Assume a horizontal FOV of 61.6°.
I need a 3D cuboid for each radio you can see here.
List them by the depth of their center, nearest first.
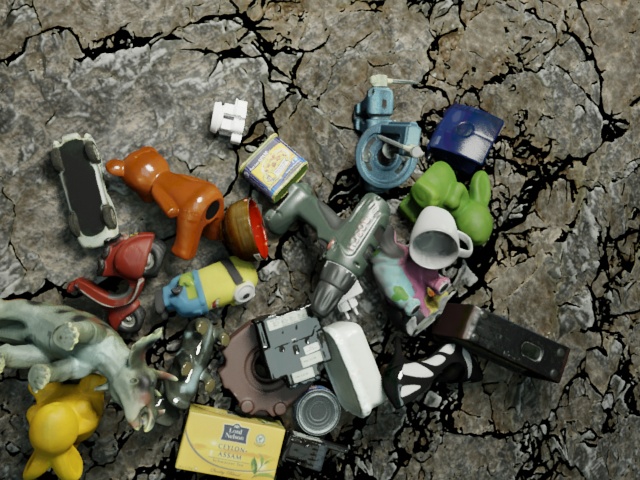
[{"bbox_3d":[0.343,0.194,1.021,0.229,0.131,0.073,24,79,-10],"label":"radio"}]

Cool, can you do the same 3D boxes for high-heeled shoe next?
[{"bbox_3d":[0.216,0.260,0.969,0.248,0.086,0.145,23,42,-21],"label":"high-heeled shoe"}]

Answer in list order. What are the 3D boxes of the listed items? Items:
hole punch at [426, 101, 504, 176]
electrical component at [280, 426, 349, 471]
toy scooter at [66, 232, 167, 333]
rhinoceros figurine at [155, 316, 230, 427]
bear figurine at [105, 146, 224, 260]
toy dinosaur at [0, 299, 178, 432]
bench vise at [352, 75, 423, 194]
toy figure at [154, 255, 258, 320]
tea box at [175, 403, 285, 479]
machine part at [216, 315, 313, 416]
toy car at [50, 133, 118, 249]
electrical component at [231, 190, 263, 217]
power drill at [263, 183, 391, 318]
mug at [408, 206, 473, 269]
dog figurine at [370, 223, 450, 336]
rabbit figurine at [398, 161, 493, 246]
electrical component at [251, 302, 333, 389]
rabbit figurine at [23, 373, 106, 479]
[{"bbox_3d":[0.287,-0.203,1.064,0.116,0.092,0.142,29,84,-5],"label":"hole punch"},{"bbox_3d":[-0.014,0.376,0.960,0.119,0.075,0.047,20,81,-13],"label":"electrical component"},{"bbox_3d":[-0.345,0.062,0.907,0.135,0.075,0.183,19,97,-12],"label":"toy scooter"},{"bbox_3d":[-0.230,0.218,0.909,0.073,0.112,0.190,38,63,-37],"label":"rhinoceros figurine"},{"bbox_3d":[-0.267,-0.073,0.930,0.196,0.120,0.131,24,125,15],"label":"bear figurine"},{"bbox_3d":[-0.403,0.159,0.850,0.405,0.192,0.131,17,88,26],"label":"toy dinosaur"},{"bbox_3d":[0.127,-0.187,0.960,0.129,0.241,0.223,9,100,-15],"label":"bench vise"},{"bbox_3d":[-0.197,0.083,0.939,0.180,0.082,0.089,-13,90,-11],"label":"toy figure"},{"bbox_3d":[-0.155,0.353,0.933,0.170,0.068,0.098,13,84,-10],"label":"tea box"},{"bbox_3d":[-0.095,0.224,0.963,0.179,0.056,0.179,1,84,-12],"label":"machine part"},{"bbox_3d":[-0.402,-0.085,0.921,0.073,0.056,0.201,-15,88,-6],"label":"toy car"},{"bbox_3d":[-0.139,-0.048,0.991,0.063,0.021,0.094,7,86,-11],"label":"electrical component"},{"bbox_3d":[-0.002,-0.003,0.931,0.232,0.208,0.085,-52,142,-10],"label":"power drill"},{"bbox_3d":[0.209,-0.011,0.926,0.110,0.107,0.080,10,126,3],"label":"mug"},{"bbox_3d":[0.134,0.054,1.007,0.108,0.191,0.219,-32,59,-14],"label":"dog figurine"},{"bbox_3d":[0.260,-0.062,1.033,0.170,0.121,0.159,43,56,9],"label":"rabbit figurine"},{"bbox_3d":[-0.046,0.183,0.921,0.115,0.058,0.134,-14,87,-14],"label":"electrical component"},{"bbox_3d":[-0.409,0.287,0.831,0.122,0.173,0.162,13,79,-15],"label":"rabbit figurine"}]
